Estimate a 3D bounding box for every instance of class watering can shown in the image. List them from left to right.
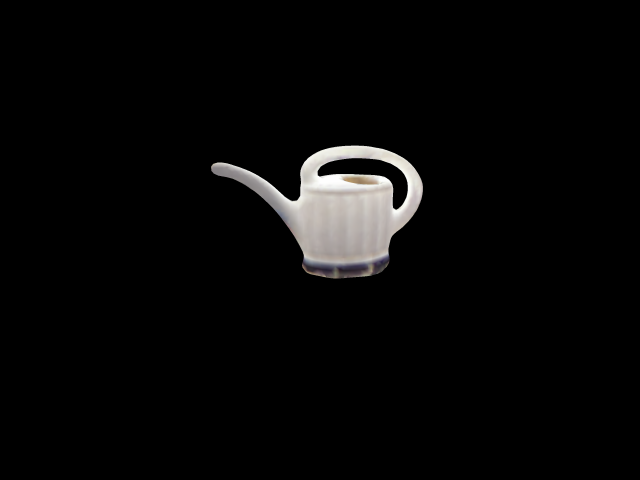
[{"bbox_3d":[0.003,-0.043,0.850,0.348,0.221,0.105,-4,17,-11],"label":"watering can"}]
